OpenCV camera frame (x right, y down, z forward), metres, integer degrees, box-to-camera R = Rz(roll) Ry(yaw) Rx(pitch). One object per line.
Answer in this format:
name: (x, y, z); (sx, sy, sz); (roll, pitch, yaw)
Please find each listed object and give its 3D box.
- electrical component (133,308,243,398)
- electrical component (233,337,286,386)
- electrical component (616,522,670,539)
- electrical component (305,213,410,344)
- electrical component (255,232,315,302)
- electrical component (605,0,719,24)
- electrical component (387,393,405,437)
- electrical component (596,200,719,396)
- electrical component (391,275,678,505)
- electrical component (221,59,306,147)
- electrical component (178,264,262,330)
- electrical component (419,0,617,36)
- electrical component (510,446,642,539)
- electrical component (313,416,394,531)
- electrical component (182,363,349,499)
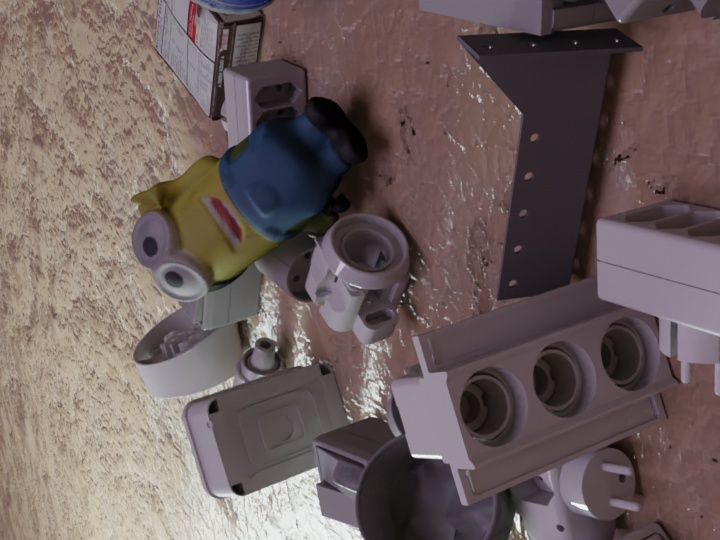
electrical component: (-0.152, 0.070, 0.960); (0.099, 0.099, 0.064); (13, 121, 57)
electrical component: (-0.082, 0.084, 0.897); (0.043, 0.043, 0.062); (50, 142, 36)
electrical component: (0.145, 0.184, 0.537); (0.096, 0.062, 0.061); (57, 147, 27)
electrical component: (0.000, 0.000, 0.700); (0.078, 0.058, 0.057); (57, 149, 28)
electrical component: (-0.056, -0.012, 0.804); (0.081, 0.043, 0.043); (35, 133, 48)
electrical component: (0.138, -0.122, 0.411); (0.075, 0.047, 0.083); (65, 149, 16)
electrical component: (0.048, 0.084, 0.672); (0.055, 0.048, 0.066); (-45, 65, 49)
electrical component: (0.148, 0.016, 0.462); (0.083, 0.047, 0.075); (21, 120, 55)
electrical component: (0.082, 0.054, 0.519); (0.063, 0.121, 0.078); (-17, 90, 63)
electrical component: (-0.077, -0.111, 0.787); (0.076, 0.047, 0.083); (33, 131, 50)
electrical component: (-0.121, -0.006, 0.900); (0.061, 0.061, 0.096); (48, 142, 38)
electrical component: (0.076, -0.188, 0.472); (0.089, 0.062, 0.150); (30, 129, 51)
electrical component: (0.117, 0.110, 0.567); (0.079, 0.043, 0.077); (-4, 100, 60)
electrical component: (0.013, 0.146, 0.746); (0.096, 0.061, 0.061); (7, 110, 59)
electrical component: (-0.072, 0.123, 0.826); (0.057, 0.113, 0.078); (-20, 86, 58)
